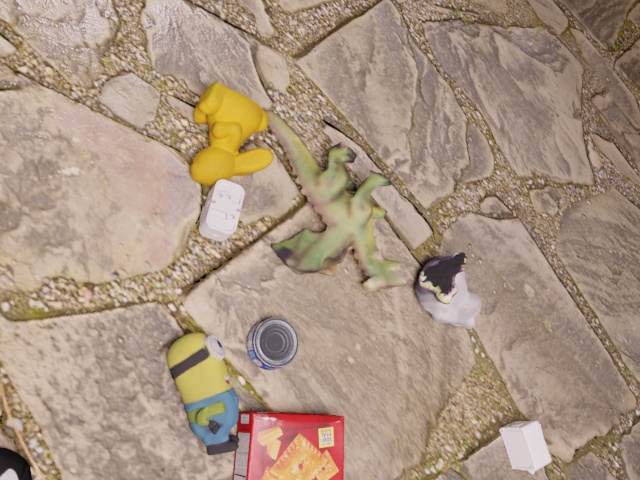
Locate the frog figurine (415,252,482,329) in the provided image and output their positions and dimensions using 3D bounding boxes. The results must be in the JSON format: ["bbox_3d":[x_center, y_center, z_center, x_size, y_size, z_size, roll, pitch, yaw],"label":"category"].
[{"bbox_3d":[0.270,0.113,1.078,0.156,0.122,0.141,56,35,-45],"label":"frog figurine"}]

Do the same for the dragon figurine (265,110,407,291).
[{"bbox_3d":[0.003,-0.050,0.984,0.410,0.120,0.247,34,65,-3],"label":"dragon figurine"}]
